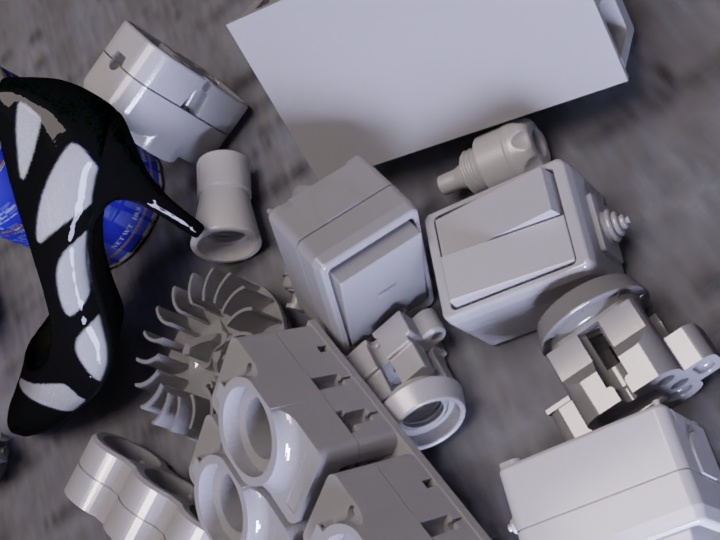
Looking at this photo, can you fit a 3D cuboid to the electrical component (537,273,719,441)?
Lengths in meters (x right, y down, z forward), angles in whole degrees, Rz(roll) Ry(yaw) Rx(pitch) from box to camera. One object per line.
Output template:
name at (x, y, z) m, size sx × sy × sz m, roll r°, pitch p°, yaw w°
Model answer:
electrical component at (0.118, 0.039, 0.501) m, size 0.078 × 0.058 × 0.057 m, roll -38°, pitch 59°, yaw 19°

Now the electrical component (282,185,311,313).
electrical component at (-0.028, -0.014, 0.631) m, size 0.040 × 0.040 × 0.078 m, roll 7°, pitch 77°, yaw 36°

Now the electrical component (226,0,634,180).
electrical component at (0.039, -0.130, 0.577) m, size 0.186 × 0.105 × 0.060 m, roll -15°, pitch 29°, yaw 30°

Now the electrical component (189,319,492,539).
electrical component at (-0.015, 0.127, 0.531) m, size 0.186 × 0.060 × 0.105 m, roll 49°, pitch 131°, yaw 36°

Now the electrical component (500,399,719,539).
electrical component at (0.111, 0.108, 0.477) m, size 0.096 × 0.062 × 0.061 m, roll -28°, pitch 59°, yaw 24°

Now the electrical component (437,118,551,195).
electrical component at (0.070, -0.057, 0.584) m, size 0.061 × 0.035 × 0.035 m, roll -22°, pitch 62°, yaw 30°

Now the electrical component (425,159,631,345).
electrical component at (0.087, -0.011, 0.538) m, size 0.096 × 0.061 × 0.061 m, roll -23°, pitch 61°, yaw 26°

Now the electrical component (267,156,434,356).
electrical component at (0.000, 0.000, 0.578) m, size 0.062 × 0.096 × 0.061 m, roll -33°, pitch 52°, yaw -15°

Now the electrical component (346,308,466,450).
electrical component at (0.025, 0.061, 0.565) m, size 0.066 × 0.048 × 0.055 m, roll -42°, pitch 47°, yaw 15°

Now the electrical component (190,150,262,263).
electrical component at (-0.086, -0.043, 0.683) m, size 0.044 × 0.044 × 0.065 m, roll -22°, pitch 57°, yaw 27°

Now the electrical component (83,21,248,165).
electrical component at (-0.128, -0.110, 0.702) m, size 0.059 × 0.095 × 0.054 m, roll -53°, pitch 52°, yaw 8°

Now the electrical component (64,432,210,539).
electrical component at (-0.126, 0.158, 0.629) m, size 0.138 × 0.052 × 0.073 m, roll 27°, pitch 89°, yaw 38°
